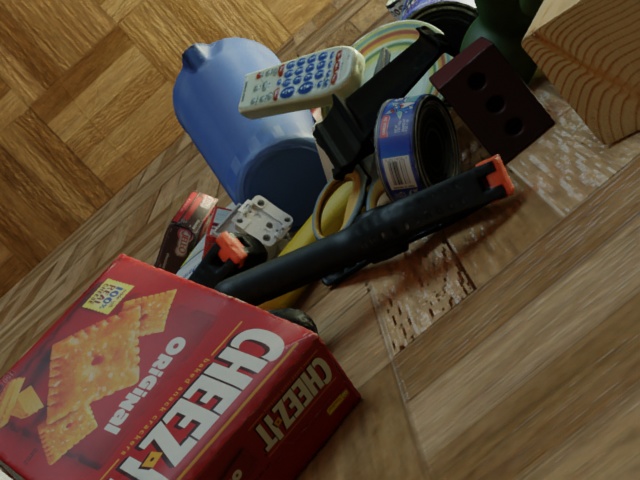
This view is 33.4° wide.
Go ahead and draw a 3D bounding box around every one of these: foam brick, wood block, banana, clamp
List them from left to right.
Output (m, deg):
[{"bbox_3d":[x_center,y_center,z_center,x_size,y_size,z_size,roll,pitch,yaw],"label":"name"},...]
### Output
[{"bbox_3d":[-0.074,0.036,0.898,0.120,0.039,0.172,-43,-8,-33],"label":"clamp"},{"bbox_3d":[-0.006,0.004,0.898,0.197,0.037,0.070,-51,-5,-17],"label":"banana"},{"bbox_3d":[0.043,-0.003,0.757,0.210,0.036,0.164,-26,-6,22],"label":"clamp"},{"bbox_3d":[0.127,-0.105,0.795,0.053,0.078,0.051,-40,12,10],"label":"foam brick"},{"bbox_3d":[0.216,-0.165,0.702,0.090,0.090,0.205,-31,18,42],"label":"wood block"}]

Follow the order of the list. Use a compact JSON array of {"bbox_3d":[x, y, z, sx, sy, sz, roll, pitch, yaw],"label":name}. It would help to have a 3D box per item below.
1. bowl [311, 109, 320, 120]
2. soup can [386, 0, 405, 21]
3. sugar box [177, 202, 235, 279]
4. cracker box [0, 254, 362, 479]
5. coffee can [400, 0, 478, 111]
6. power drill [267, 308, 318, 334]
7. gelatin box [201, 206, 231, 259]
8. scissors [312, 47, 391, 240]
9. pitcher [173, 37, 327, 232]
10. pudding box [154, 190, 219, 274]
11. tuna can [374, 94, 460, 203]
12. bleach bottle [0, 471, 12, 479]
[{"bbox_3d":[0.054,-0.159,1.211,0.162,0.055,0.162,-40,14,11],"label":"bowl"},{"bbox_3d":[0.126,-0.230,1.124,0.068,0.102,0.068,-40,14,11],"label":"soup can"},{"bbox_3d":[-0.103,0.012,1.154,0.093,0.048,0.176,-36,18,35],"label":"sugar box"},{"bbox_3d":[-0.107,0.106,0.666,0.214,0.072,0.164,17,58,47],"label":"cracker box"},{"bbox_3d":[0.124,-0.195,1.023,0.103,0.102,0.140,-37,15,23],"label":"coffee can"},{"bbox_3d":[-0.096,0.126,0.770,0.187,0.057,0.185,-49,15,-31],"label":"power drill"},{"bbox_3d":[-0.075,0.000,1.054,0.089,0.073,0.030,-88,11,-69],"label":"gelatin box"},{"bbox_3d":[0.056,-0.077,0.877,0.096,0.016,0.201,11,65,32],"label":"scissors"},{"bbox_3d":[-0.058,-0.103,1.117,0.243,0.149,0.145,-122,37,-54],"label":"pitcher"},{"bbox_3d":[-0.161,0.010,1.247,0.090,0.039,0.114,-64,-1,-59],"label":"pudding box"},{"bbox_3d":[0.074,-0.066,0.802,0.034,0.086,0.086,-6,32,30],"label":"tuna can"},{"bbox_3d":[-0.198,0.213,0.721,0.251,0.068,0.102,-12,71,63],"label":"bleach bottle"}]
